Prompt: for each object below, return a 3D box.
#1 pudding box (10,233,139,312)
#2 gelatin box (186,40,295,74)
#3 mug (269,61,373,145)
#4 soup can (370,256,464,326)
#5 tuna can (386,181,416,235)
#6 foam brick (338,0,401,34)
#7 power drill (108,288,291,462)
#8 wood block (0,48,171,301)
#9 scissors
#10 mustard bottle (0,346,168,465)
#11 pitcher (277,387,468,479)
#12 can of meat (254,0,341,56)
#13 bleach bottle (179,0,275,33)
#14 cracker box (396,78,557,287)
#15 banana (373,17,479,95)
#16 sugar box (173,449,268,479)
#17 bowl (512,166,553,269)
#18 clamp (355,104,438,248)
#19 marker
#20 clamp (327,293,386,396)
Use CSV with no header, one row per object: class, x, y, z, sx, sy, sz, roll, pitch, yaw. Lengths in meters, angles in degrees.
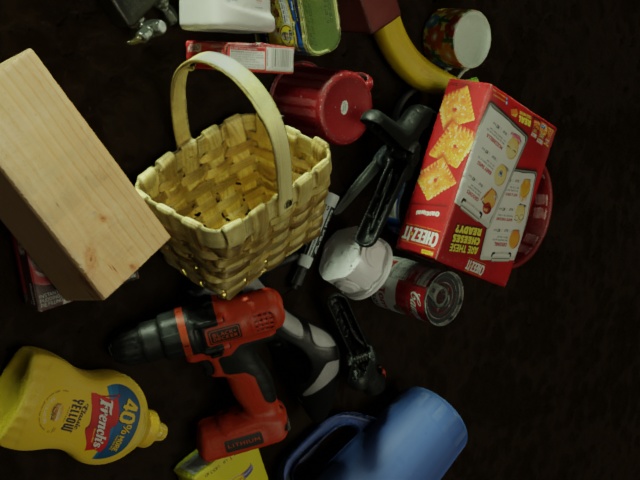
pudding box,-0.237,0.008,1.030,0.113,0.039,0.090,-21,113,-38
gelatin box,-0.082,-0.189,1.095,0.089,0.073,0.030,-4,103,-40
mug,0.011,-0.154,1.182,0.117,0.082,0.093,-34,121,-31
soup can,0.117,0.061,1.317,0.068,0.102,0.068,-12,109,-40
tuna can,0.117,-0.045,1.338,0.085,0.034,0.086,-12,108,-40
foam brick,0.042,-0.264,1.185,0.051,0.078,0.053,-36,122,-28
power drill,-0.115,0.147,1.134,0.184,0.057,0.187,-14,124,-4
wood block,-0.239,-0.053,0.942,0.090,0.091,0.206,-46,113,-29
scissors,0.090,-0.095,1.313,0.096,0.016,0.201,39,75,-41
mustard bottle,-0.230,0.174,1.065,0.191,0.058,0.096,25,85,-43
pitcher,0.068,0.289,1.325,0.242,0.145,0.149,-43,138,-30
can of meat,-0.027,-0.245,1.123,0.057,0.084,0.102,-26,116,-35
bleach bottle,-0.093,-0.334,1.057,0.102,0.068,0.251,-10,104,-53
cracker box,0.190,-0.067,1.292,0.163,0.072,0.214,20,88,-48
banana,0.106,-0.232,1.266,0.070,0.037,0.197,-42,122,10
sugar box,-0.098,0.308,1.226,0.093,0.048,0.176,-34,120,-31
bowl,0.244,-0.044,1.436,0.161,0.055,0.162,-12,108,-39
clamp,0.093,-0.091,1.243,0.209,0.036,0.165,-33,135,-55
marker,-0.008,0.002,1.247,0.020,0.020,0.121,28,82,-42
clamp,0.051,0.149,1.277,0.171,0.039,0.120,57,22,-53
